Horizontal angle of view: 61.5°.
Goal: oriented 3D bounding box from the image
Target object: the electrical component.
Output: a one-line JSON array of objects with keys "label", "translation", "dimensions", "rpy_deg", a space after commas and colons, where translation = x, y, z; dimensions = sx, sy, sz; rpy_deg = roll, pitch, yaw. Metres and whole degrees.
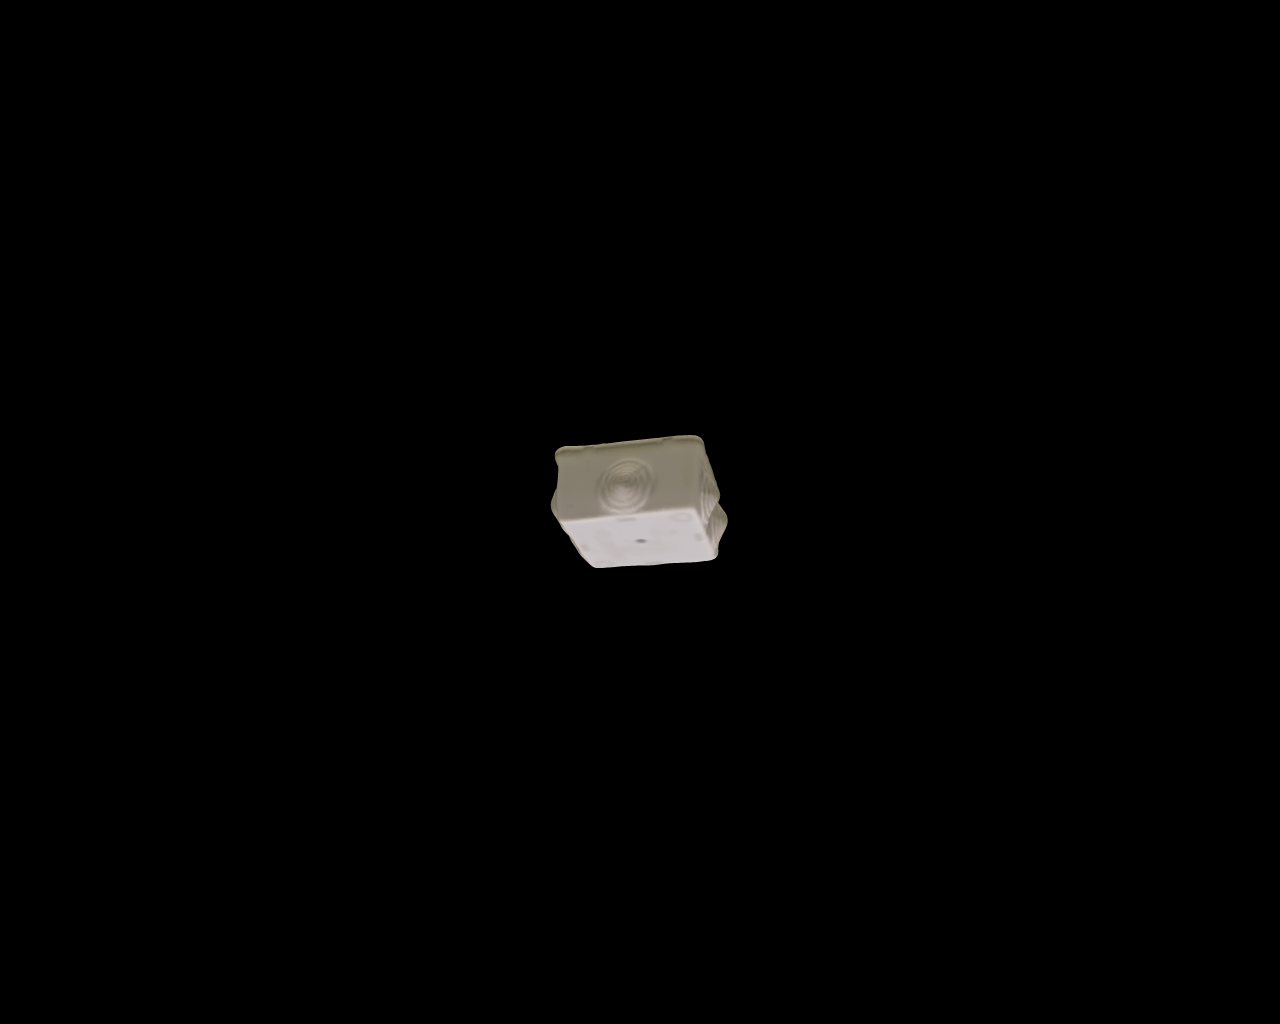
[{"label": "electrical component", "translation": [0.001, -0.003, 0.650], "dimensions": [0.100, 0.048, 0.099], "rpy_deg": [-5, -24, 10]}]
